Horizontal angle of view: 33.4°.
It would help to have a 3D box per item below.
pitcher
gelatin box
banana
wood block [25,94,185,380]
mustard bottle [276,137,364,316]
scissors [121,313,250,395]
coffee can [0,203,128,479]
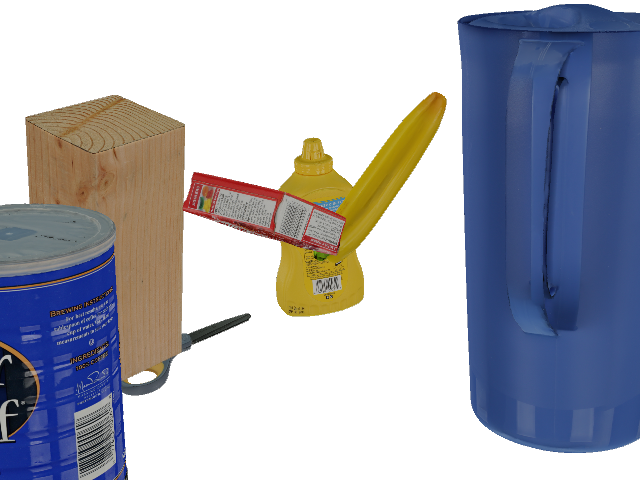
[{"bbox_3d":[0.137,-0.006,0.594,0.149,0.243,0.145,-7,17,-19],"label":"pitcher"},{"bbox_3d":[-0.035,-0.017,0.706,0.073,0.030,0.089,15,-3,30],"label":"gelatin box"},{"bbox_3d":[0.053,-0.048,0.964,0.037,0.197,0.070,37,-18,-5],"label":"banana"},{"bbox_3d":[-0.171,0.001,0.853,0.090,0.206,0.090,26,34,36],"label":"wood block"},{"bbox_3d":[-0.004,-0.017,1.151,0.096,0.192,0.058,-9,23,-16],"label":"mustard bottle"},{"bbox_3d":[-0.146,0.119,1.123,0.201,0.016,0.096,-10,30,-27],"label":"scissors"},{"bbox_3d":[-0.152,0.061,0.541,0.103,0.140,0.103,0,17,0],"label":"coffee can"}]
